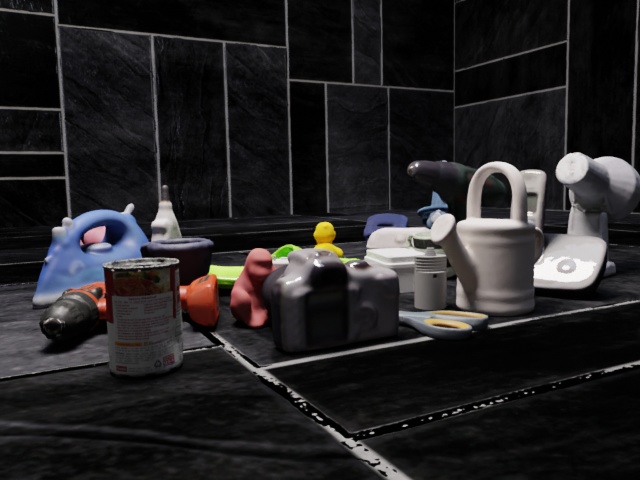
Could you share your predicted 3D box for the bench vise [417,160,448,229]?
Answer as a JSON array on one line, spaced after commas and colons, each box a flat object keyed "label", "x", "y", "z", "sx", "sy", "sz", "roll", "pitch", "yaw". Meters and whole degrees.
[{"label": "bench vise", "x": 0.298, "y": -0.079, "z": 1.351, "sx": 0.121, "sy": 0.220, "sz": 0.207, "roll": -1, "pitch": 6, "yaw": -1}]

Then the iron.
[{"label": "iron", "x": -0.370, "y": 0.016, "z": 0.932, "sx": 0.118, "sy": 0.141, "sz": 0.259, "roll": 0, "pitch": 6, "yaw": 16}]

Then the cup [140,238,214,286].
[{"label": "cup", "x": -0.209, "y": 0.047, "z": 0.821, "sx": 0.117, "sy": 0.095, "sz": 0.092, "roll": 1, "pitch": 6, "yaw": 24}]

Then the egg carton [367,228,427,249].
[{"label": "egg carton", "x": 0.179, "y": 0.010, "z": 1.240, "sx": 0.150, "sy": 0.069, "sz": 0.107, "roll": 0, "pitch": 6, "yaw": 14}]

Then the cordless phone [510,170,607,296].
[{"label": "cordless phone", "x": 0.347, "y": -0.013, "z": 0.855, "sx": 0.147, "sy": 0.185, "sz": 0.094, "roll": 3, "pitch": 7, "yaw": 38}]

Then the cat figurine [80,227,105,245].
[{"label": "cat figurine", "x": -0.433, "y": 0.012, "z": 1.102, "sx": 0.067, "sy": 0.118, "sz": 0.128, "roll": 0, "pitch": 6, "yaw": 12}]

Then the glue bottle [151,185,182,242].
[{"label": "glue bottle", "x": -0.260, "y": -0.006, "z": 0.970, "sx": 0.037, "sy": 0.173, "sz": 0.078, "roll": 0, "pitch": 6, "yaw": 13}]

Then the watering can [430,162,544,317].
[{"label": "watering can", "x": 0.225, "y": -0.004, "z": 0.746, "sx": 0.100, "sy": 0.194, "sz": 0.173, "roll": 4, "pitch": 8, "yaw": 41}]

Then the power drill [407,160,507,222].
[{"label": "power drill", "x": 0.261, "y": -0.047, "z": 1.092, "sx": 0.230, "sy": 0.208, "sz": 0.075, "roll": -5, "pitch": 7, "yaw": -32}]

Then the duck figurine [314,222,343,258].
[{"label": "duck figurine", "x": 0.011, "y": 0.004, "z": 1.250, "sx": 0.077, "sy": 0.086, "sz": 0.104, "roll": -2, "pitch": 6, "yaw": -7}]

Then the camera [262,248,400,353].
[{"label": "camera", "x": -0.001, "y": 0.057, "z": 0.651, "sx": 0.143, "sy": 0.101, "sz": 0.136, "roll": -4, "pitch": 6, "yaw": -26}]

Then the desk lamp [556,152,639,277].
[{"label": "desk lamp", "x": 0.475, "y": -0.046, "z": 1.013, "sx": 0.204, "sy": 0.213, "sz": 0.117, "roll": -6, "pitch": 8, "yaw": -42}]

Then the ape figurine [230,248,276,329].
[{"label": "ape figurine", "x": -0.076, "y": 0.057, "z": 0.713, "sx": 0.078, "sy": 0.092, "sz": 0.076, "roll": -4, "pitch": 6, "yaw": -22}]

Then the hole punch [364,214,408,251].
[{"label": "hole punch", "x": 0.166, "y": -0.018, "z": 1.416, "sx": 0.108, "sy": 0.091, "sz": 0.101, "roll": 0, "pitch": 6, "yaw": 13}]
